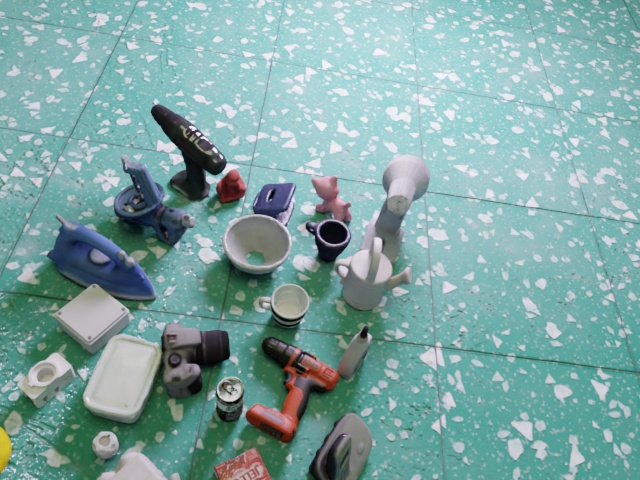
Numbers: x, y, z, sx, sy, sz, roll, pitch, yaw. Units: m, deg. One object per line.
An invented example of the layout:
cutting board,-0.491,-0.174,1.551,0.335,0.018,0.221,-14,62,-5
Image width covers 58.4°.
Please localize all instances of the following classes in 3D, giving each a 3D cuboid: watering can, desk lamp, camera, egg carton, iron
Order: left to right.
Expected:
iron,-0.476,0.037,1.268,0.258,0.141,0.119,25,52,9
egg carton,-0.322,0.456,1.016,0.150,0.069,0.107,38,55,18
camera,-0.254,0.235,1.182,0.137,0.101,0.143,-5,53,-14
watering can,0.123,0.071,1.324,0.173,0.194,0.101,-4,53,-14
desk lamp,0.192,-0.081,1.444,0.118,0.213,0.203,19,51,4

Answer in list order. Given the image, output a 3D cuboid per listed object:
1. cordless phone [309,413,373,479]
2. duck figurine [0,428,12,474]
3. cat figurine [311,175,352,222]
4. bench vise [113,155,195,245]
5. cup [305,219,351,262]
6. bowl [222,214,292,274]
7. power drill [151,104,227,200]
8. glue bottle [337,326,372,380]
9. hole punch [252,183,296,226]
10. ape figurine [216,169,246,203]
cordless phone,0.051,0.385,1.070,0.094,0.185,0.148,27,52,11
duck figurine,-0.599,0.372,1.017,0.077,0.086,0.104,-2,53,-12
cat figurine,0.033,-0.114,1.500,0.067,0.118,0.127,-35,65,-31
bench vise,-0.389,-0.103,1.344,0.207,0.220,0.121,9,51,-4
cup,0.013,0.005,1.418,0.117,0.095,0.092,23,52,7
bowl,-0.153,0.023,1.384,0.167,0.075,0.167,5,52,-7
power drill,-0.334,-0.210,1.446,0.229,0.208,0.076,33,54,15
glue bottle,0.081,0.227,1.207,0.037,0.173,0.078,34,54,16
hole punch,-0.119,-0.098,1.475,0.101,0.091,0.109,15,51,2
ape figurine,-0.228,-0.147,1.492,0.077,0.092,0.076,19,51,4
